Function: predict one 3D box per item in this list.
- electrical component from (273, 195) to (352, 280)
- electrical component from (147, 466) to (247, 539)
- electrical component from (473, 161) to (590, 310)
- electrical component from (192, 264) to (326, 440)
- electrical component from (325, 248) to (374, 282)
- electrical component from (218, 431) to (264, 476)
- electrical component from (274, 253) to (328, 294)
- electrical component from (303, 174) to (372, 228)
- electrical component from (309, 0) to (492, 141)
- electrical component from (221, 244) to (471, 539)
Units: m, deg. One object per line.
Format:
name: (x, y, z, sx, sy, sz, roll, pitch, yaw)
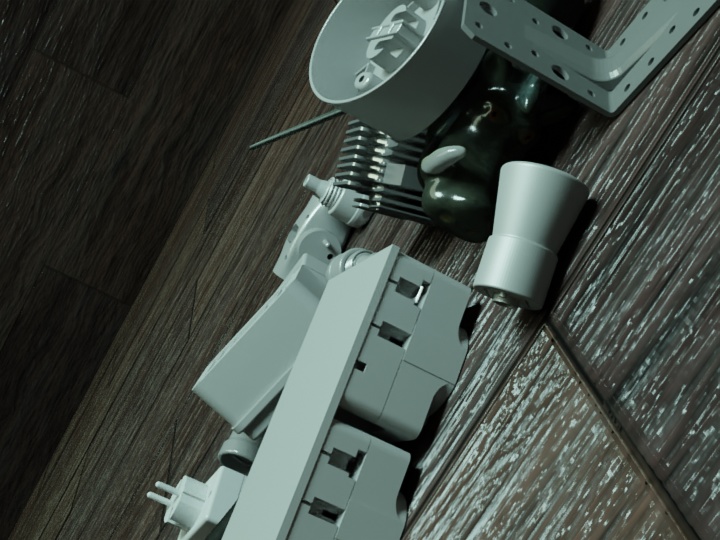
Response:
electrical component: (-0.037, -0.019, 0.935, 0.077, 0.043, 0.079, -62, 14, 5)
electrical component: (-0.122, 0.179, 0.808, 0.065, 0.077, 0.047, -49, 19, 43)
electrical component: (0.079, -0.014, 0.515, 0.065, 0.044, 0.044, -71, 15, -9)
electrical component: (-0.059, 0.059, 0.776, 0.113, 0.057, 0.078, -47, 6, 9)
electrical component: (0.000, 0.000, 0.786, 0.061, 0.035, 0.035, -29, 37, 62)
electrical component: (-0.083, 0.133, 0.833, 0.040, 0.040, 0.046, -44, 17, 52)
electrical component: (-0.049, 0.045, 0.856, 0.083, 0.047, 0.075, -52, 17, 31)
electrical component: (-0.019, -0.062, 0.908, 0.035, 0.061, 0.035, -56, 16, 25)
electrical component: (0.023, -0.122, 0.583, 0.099, 0.064, 0.099, -46, 24, 28)
electrical component: (-0.008, 0.091, 0.595, 0.186, 0.060, 0.105, -68, 15, -19)
